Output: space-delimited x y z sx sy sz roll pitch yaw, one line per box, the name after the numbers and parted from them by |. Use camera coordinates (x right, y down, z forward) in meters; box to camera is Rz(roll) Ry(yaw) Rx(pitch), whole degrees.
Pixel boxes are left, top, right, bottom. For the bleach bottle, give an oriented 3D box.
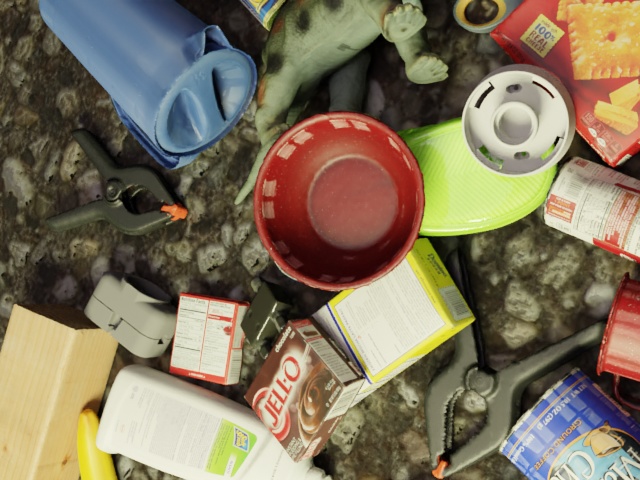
-0.106 0.215 1.098 0.251 0.068 0.102 19 94 23 | bleach bottle

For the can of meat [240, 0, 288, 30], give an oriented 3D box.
-0.044 -0.278 1.106 0.102 0.057 0.084 -46 71 16 | can of meat

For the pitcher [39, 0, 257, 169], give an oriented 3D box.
-0.194 -0.200 1.143 0.149 0.145 0.243 -48 64 2 | pitcher

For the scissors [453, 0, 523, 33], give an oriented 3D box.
0.209 -0.214 1.002 0.202 0.016 0.096 35 101 23 | scissors

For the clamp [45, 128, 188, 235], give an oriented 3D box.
-0.230 -0.043 1.188 0.172 0.039 0.120 26 99 25 | clamp

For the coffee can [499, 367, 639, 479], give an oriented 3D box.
0.239 0.193 0.910 0.140 0.102 0.103 44 105 22 | coffee can

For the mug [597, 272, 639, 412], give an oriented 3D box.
0.286 0.093 0.907 0.082 0.093 0.117 16 108 21 | mug

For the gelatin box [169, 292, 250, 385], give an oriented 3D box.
-0.116 0.103 1.128 0.073 0.030 0.089 7 88 27 | gelatin box

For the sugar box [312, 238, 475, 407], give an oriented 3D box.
0.055 0.084 1.018 0.176 0.048 0.093 -41 70 36 | sugar box

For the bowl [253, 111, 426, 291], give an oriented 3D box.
0.023 -0.035 0.976 0.162 0.055 0.162 0 89 18 | bowl

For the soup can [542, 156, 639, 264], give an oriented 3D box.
0.255 -0.026 0.937 0.102 0.068 0.068 26 97 25 | soup can

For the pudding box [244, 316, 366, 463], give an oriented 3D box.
-0.016 0.144 1.026 0.090 0.039 0.114 47 123 27 | pudding box

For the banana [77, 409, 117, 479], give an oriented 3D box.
-0.229 0.283 1.155 0.070 0.037 0.198 -47 59 52 | banana

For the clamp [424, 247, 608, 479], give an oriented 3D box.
0.148 0.121 0.996 0.165 0.036 0.210 35 102 25 | clamp

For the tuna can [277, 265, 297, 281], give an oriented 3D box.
-0.007 0.001 1.080 0.086 0.033 0.086 -2 87 26 | tuna can

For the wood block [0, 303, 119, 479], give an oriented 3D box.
-0.304 0.181 1.180 0.090 0.090 0.206 19 94 25 | wood block

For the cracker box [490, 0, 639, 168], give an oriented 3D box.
0.282 -0.192 0.922 0.214 0.072 0.164 -43 77 19 | cracker box
